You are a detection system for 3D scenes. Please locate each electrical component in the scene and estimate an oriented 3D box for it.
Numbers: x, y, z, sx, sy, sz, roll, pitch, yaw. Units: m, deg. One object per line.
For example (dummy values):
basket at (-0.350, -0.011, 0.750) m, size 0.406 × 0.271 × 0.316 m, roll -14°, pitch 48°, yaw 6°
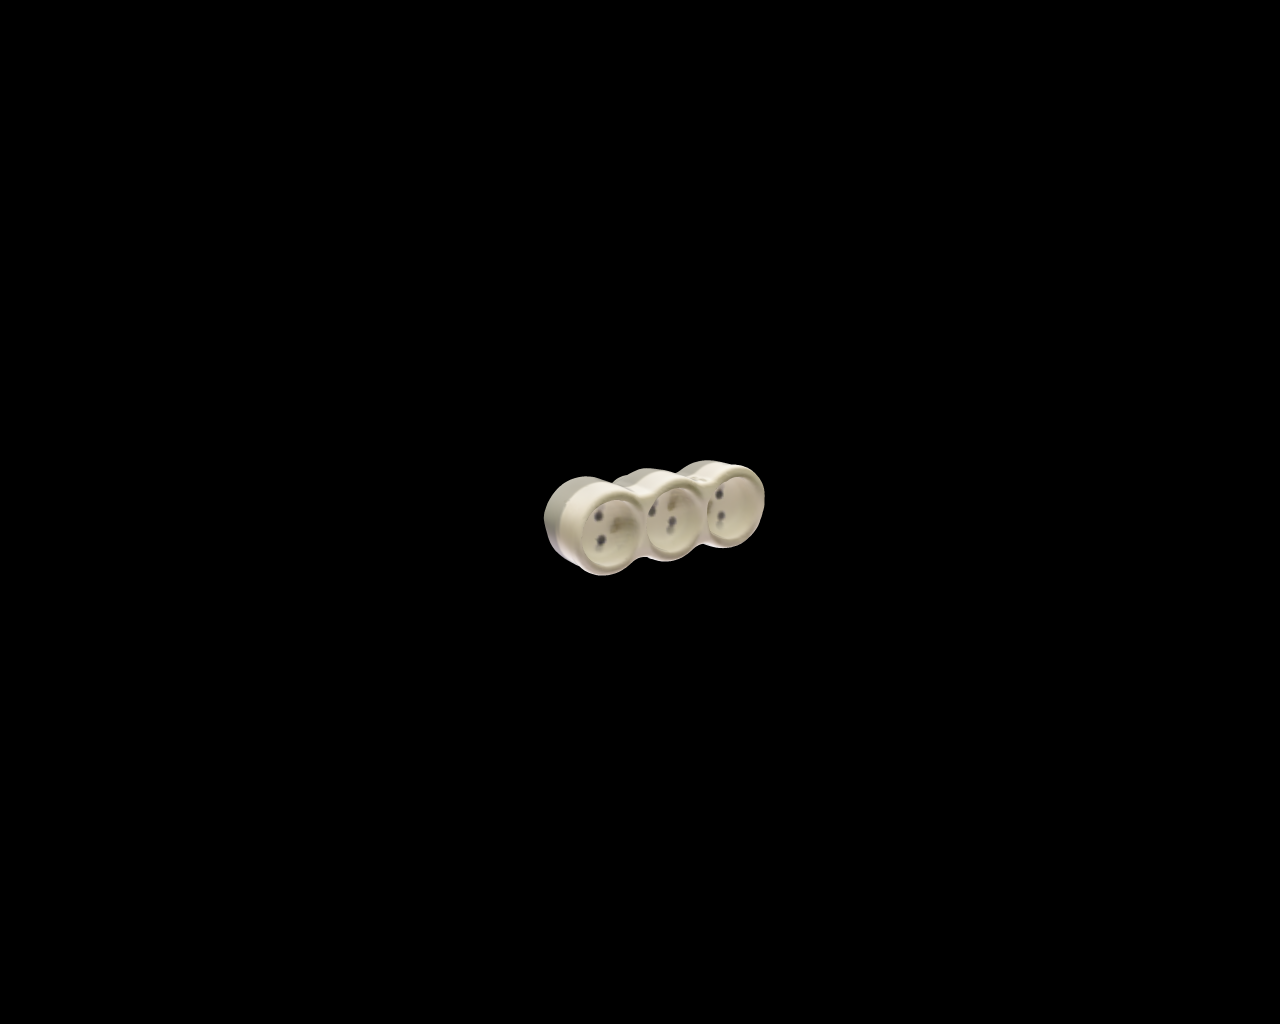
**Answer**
electrical component at (0.001, -0.003, 0.650) m, size 0.138 × 0.052 × 0.074 m, roll -10°, pitch 18°, yaw -33°
